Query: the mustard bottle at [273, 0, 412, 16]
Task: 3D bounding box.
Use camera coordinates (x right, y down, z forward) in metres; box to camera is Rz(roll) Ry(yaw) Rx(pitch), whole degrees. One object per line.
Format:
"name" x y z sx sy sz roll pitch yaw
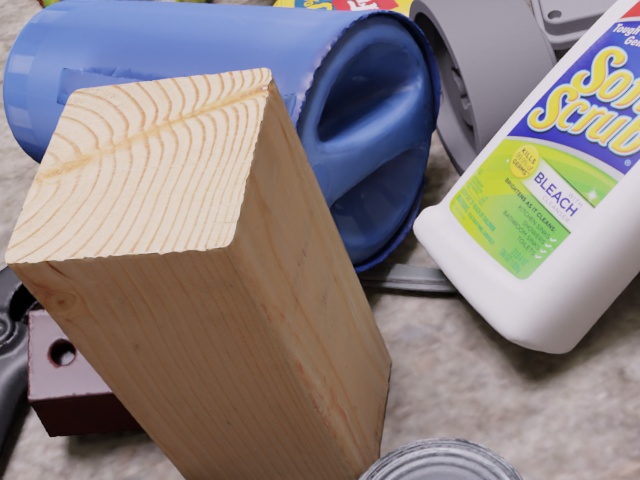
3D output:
"mustard bottle" 0.031 -0.140 0.683 0.192 0.058 0.096 -12 46 11

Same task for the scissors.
"scissors" -0.004 0.001 0.610 0.202 0.016 0.096 -7 51 14

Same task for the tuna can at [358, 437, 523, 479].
"tuna can" 0.054 0.133 0.470 0.086 0.033 0.086 -10 50 12

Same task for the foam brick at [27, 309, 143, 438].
"foam brick" -0.108 0.067 0.555 0.078 0.051 0.053 -6 59 -5

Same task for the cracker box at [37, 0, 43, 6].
"cracker box" -0.169 -0.306 0.881 0.164 0.072 0.214 -17 49 7

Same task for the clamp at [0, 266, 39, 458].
"clamp" -0.176 0.069 0.604 0.171 0.039 0.120 -38 64 -16

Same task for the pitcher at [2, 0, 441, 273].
"pitcher" -0.069 -0.072 0.591 0.243 0.149 0.144 14 54 34

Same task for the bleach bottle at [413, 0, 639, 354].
"bleach bottle" 0.151 -0.070 0.489 0.251 0.067 0.103 -56 46 21

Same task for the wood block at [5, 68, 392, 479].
"wood block" -0.038 0.033 0.469 0.091 0.206 0.090 -3 51 18
